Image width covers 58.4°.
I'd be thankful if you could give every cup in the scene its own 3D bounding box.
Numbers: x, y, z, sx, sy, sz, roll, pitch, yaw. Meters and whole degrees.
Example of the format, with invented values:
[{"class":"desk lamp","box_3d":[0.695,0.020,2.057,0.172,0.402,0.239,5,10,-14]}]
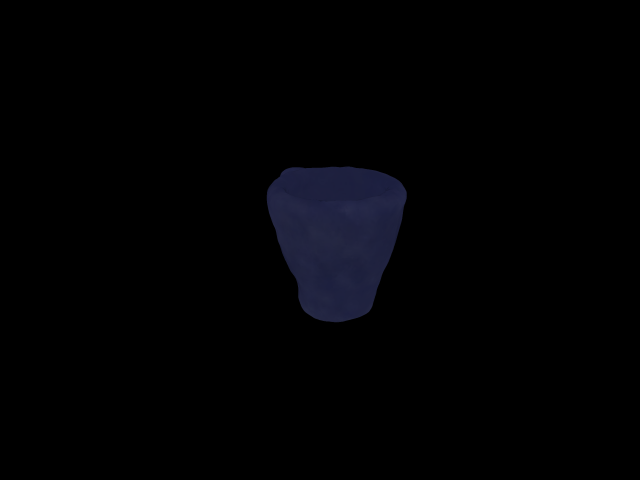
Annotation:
[{"class":"cup","box_3d":[0.004,0.001,0.400,0.092,0.095,0.117,-13,26,-29]}]
